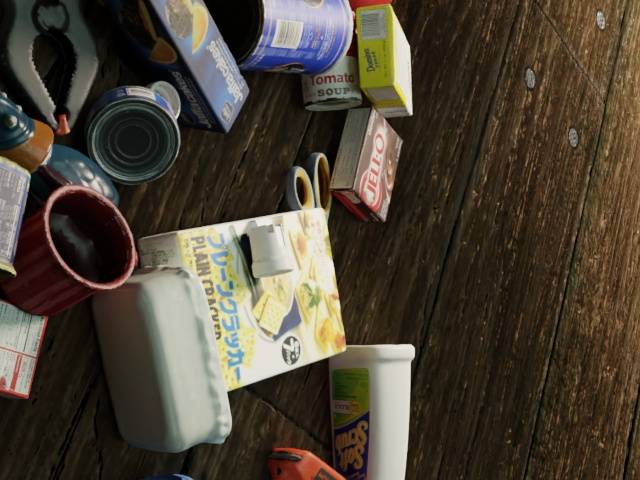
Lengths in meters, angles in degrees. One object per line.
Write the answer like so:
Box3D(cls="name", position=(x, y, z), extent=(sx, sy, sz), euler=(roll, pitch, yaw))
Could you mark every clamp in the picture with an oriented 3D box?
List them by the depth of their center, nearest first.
Box3D(cls="clamp", position=(-0.247, -0.195, 0.916), extent=(0.164, 0.036, 0.210), euler=(-1, 91, -38))

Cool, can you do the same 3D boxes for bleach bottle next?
Box3D(cls="bleach bottle", position=(0.058, 0.242, 1.179), extent=(0.067, 0.103, 0.251), euler=(3, 83, -38))

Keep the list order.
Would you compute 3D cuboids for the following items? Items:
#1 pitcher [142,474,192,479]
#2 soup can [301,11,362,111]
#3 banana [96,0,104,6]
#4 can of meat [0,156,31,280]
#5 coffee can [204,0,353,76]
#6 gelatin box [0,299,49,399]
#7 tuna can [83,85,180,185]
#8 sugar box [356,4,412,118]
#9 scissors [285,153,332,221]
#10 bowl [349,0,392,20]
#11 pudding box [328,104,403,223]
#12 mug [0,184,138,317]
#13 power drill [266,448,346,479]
Box3D(cls="pitcher", position=(-0.112, 0.334, 0.944), extent=(0.149, 0.145, 0.243), euler=(-29, 105, -48))
Box3D(cls="soup can", position=(0.010, -0.201, 1.198), extent=(0.068, 0.069, 0.102), euler=(-3, 88, -50))
Box3D(cls="banana", position=(-0.155, -0.260, 1.033), extent=(0.197, 0.037, 0.069), euler=(-36, 113, -46))
Box3D(cls="can of meat", position=(-0.272, -0.015, 0.820), extent=(0.057, 0.102, 0.084), euler=(26, 64, -47))
Box3D(cls="coffee can", position=(-0.048, -0.225, 1.105), extent=(0.140, 0.103, 0.103), euler=(-7, 91, -50))
Box3D(cls="gelatin box", position=(-0.270, 0.085, 0.866), extent=(0.089, 0.030, 0.073), euler=(28, 64, -46))
Box3D(cls="tuna can", position=(-0.169, -0.094, 0.963), extent=(0.086, 0.034, 0.086), euler=(-6, 116, -12))
Box3D(cls="sugar box", position=(0.076, -0.203, 1.239), extent=(0.176, 0.048, 0.093), euler=(30, 58, -80))
Box3D(cls="scissors", position=(-0.008, 0.001, 1.189), extent=(0.096, 0.016, 0.202), euler=(4, 84, -60))
Box3D(cls="bowl", position=(0.049, -0.330, 1.269), extent=(0.161, 0.055, 0.162), euler=(8, 79, -49))
Box3D(cls="pudding box", position=(0.055, -0.088, 1.250), extent=(0.090, 0.039, 0.113), euler=(42, 54, -54))
Box3D(cls="mug", position=(-0.206, 0.014, 0.886), extent=(0.117, 0.082, 0.093), euler=(11, 58, -51))
Box3D(cls="power drill", position=(-0.027, 0.326, 1.104), extent=(0.184, 0.057, 0.187), euler=(46, 53, -36))
